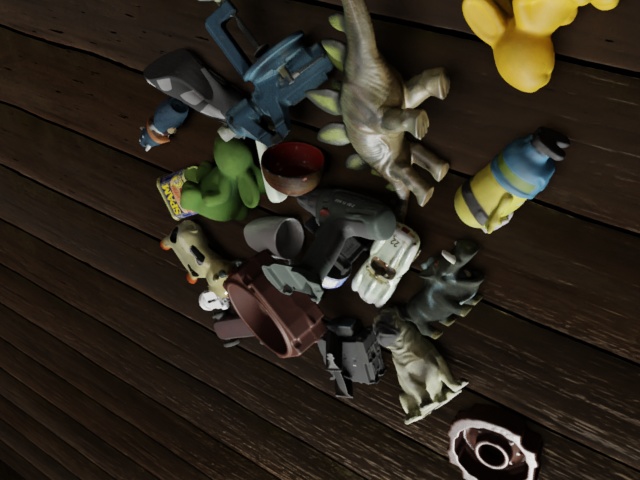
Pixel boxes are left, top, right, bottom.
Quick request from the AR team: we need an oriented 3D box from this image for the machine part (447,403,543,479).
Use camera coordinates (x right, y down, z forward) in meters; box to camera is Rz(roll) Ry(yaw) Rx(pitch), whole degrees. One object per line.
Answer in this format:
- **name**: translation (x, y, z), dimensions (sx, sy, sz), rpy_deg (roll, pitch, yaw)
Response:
- **machine part**: translation (0.322, 0.386, 0.996), dimensions (0.180, 0.056, 0.179), rpy_deg (16, 121, 27)

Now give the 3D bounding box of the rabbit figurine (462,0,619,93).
- **rabbit figurine**: translation (0.255, -0.269, 0.646), dimensions (0.163, 0.122, 0.173), rpy_deg (27, 128, 25)

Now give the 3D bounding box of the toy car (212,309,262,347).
- **toy car**: translation (-0.171, 0.192, 1.219), dimensions (0.202, 0.053, 0.089), rpy_deg (-16, 95, 42)

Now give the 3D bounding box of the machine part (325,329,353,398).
- **machine part**: translation (0.033, 0.242, 1.030), dimensions (0.039, 0.084, 0.138), rpy_deg (-14, 120, 3)

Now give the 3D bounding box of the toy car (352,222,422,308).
- **toy car**: translation (0.113, 0.048, 0.941), dimensions (0.074, 0.056, 0.201), rpy_deg (36, 136, 12)

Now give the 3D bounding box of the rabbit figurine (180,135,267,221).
- **rabbit figurine**: translation (-0.173, -0.116, 1.010), dimensions (0.159, 0.121, 0.170), rpy_deg (33, 131, 6)

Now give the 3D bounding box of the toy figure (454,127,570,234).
- **toy figure**: translation (0.267, -0.085, 0.764), dimensions (0.089, 0.082, 0.180), rpy_deg (54, 141, 22)

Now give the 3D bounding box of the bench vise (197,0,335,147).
- **bench vise**: translation (-0.107, -0.275, 0.858), dimensions (0.224, 0.129, 0.240), rpy_deg (-33, 100, 21)

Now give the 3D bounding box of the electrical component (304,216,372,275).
- **electrical component**: translation (0.027, -0.003, 0.966), dimensions (0.119, 0.075, 0.047), rpy_deg (47, 162, 6)

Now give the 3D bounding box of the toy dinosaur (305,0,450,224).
- **toy dinosaur**: translation (0.078, -0.196, 0.774), dimensions (0.199, 0.105, 0.470), rpy_deg (17, 140, 30)

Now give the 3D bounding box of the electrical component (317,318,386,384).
- **electrical component**: translation (0.060, 0.219, 1.079), dimensions (0.115, 0.058, 0.134), rpy_deg (-7, 111, 34)

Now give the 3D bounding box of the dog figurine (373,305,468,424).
- **dog figurine**: translation (0.165, 0.226, 1.005), dimensions (0.191, 0.121, 0.172), rpy_deg (56, 150, 27)

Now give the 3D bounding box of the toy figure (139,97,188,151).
- **toy figure**: translation (-0.318, -0.231, 1.086), dimensions (0.057, 0.064, 0.154), rpy_deg (25, 144, -30)

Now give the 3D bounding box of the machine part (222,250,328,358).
- **machine part**: translation (-0.093, 0.130, 1.044), dimensions (0.201, 0.087, 0.201), rpy_deg (53, 155, -2)

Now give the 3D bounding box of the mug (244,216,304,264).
- **mug**: translation (-0.092, 0.000, 1.055), dimensions (0.107, 0.081, 0.109), rpy_deg (12, 134, 39)

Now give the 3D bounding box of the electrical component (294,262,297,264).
- **electrical component**: translation (-0.033, 0.089, 1.081), dimensions (0.078, 0.045, 0.102), rpy_deg (5, 123, -1)

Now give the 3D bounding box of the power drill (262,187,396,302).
- **power drill**: translation (-0.002, -0.003, 0.889), dimensions (0.232, 0.207, 0.085), rpy_deg (11, 138, 43)

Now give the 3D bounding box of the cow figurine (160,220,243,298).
- **cow figurine**: translation (-0.249, 0.041, 1.174), dimensions (0.195, 0.085, 0.127), rpy_deg (53, 136, -1)

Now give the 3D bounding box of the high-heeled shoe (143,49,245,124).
- **high-heeled shoe**: translation (-0.230, -0.275, 1.017), dimensions (0.249, 0.086, 0.145), rpy_deg (22, 158, 43)

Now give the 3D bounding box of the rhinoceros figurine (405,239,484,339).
- **rhinoceros figurine**: translation (0.211, 0.079, 0.900), dimensions (0.112, 0.073, 0.190), rpy_deg (44, 133, 20)
